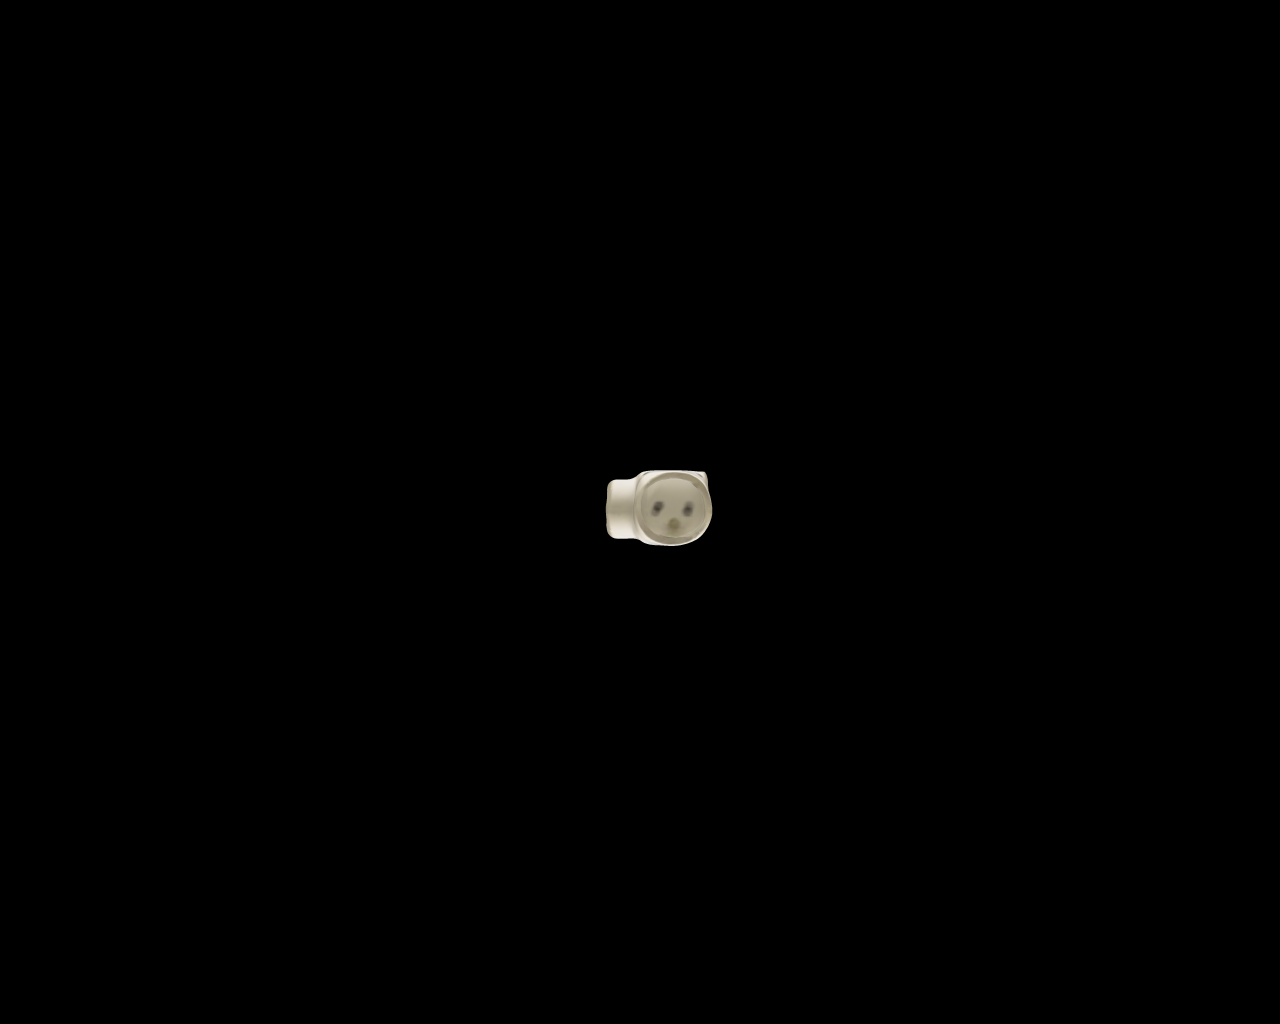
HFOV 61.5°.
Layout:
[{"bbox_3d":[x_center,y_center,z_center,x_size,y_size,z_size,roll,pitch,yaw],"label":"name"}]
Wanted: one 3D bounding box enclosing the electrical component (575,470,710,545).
[{"bbox_3d":[0.001,-0.003,0.650,0.079,0.043,0.077,0,0,0],"label":"electrical component"}]
